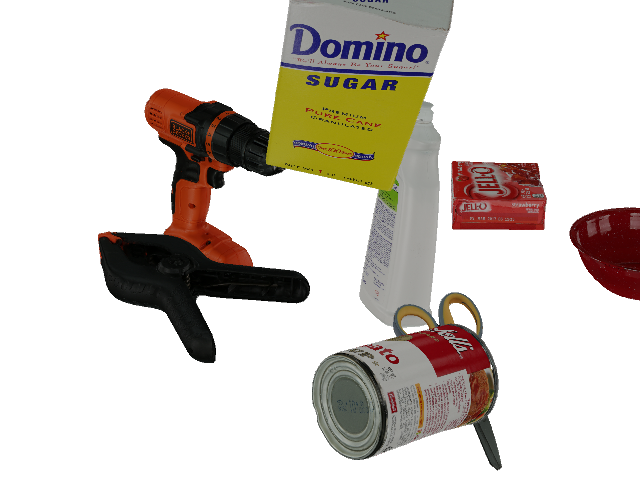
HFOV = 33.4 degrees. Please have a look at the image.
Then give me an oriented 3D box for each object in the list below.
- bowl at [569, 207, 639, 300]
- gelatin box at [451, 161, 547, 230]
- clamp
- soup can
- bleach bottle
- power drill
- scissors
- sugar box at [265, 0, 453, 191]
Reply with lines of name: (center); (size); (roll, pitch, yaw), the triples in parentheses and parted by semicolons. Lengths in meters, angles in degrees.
bowl: (0.350, 0.020, 1.156); (0.162, 0.055, 0.162); (-1, 26, 0)
gelatin box: (0.144, -0.038, 0.873); (0.073, 0.030, 0.089); (2, 24, 6)
clamp: (-0.096, 0.029, 0.808); (0.172, 0.039, 0.120); (30, 34, 36)
soup can: (0.053, 0.095, 0.676); (0.102, 0.068, 0.069); (-9, 6, -39)
bleach bottle: (0.101, -0.034, 1.229); (0.068, 0.251, 0.103); (-2, 22, -23)
power drill: (-0.107, -0.051, 1.108); (0.185, 0.188, 0.057); (27, 37, 34)
scissors: (0.114, 0.123, 0.988); (0.096, 0.016, 0.201); (5, 44, 1)
sugar box: (0.019, -0.100, 0.670); (0.093, 0.048, 0.176); (12, -27, -1)
